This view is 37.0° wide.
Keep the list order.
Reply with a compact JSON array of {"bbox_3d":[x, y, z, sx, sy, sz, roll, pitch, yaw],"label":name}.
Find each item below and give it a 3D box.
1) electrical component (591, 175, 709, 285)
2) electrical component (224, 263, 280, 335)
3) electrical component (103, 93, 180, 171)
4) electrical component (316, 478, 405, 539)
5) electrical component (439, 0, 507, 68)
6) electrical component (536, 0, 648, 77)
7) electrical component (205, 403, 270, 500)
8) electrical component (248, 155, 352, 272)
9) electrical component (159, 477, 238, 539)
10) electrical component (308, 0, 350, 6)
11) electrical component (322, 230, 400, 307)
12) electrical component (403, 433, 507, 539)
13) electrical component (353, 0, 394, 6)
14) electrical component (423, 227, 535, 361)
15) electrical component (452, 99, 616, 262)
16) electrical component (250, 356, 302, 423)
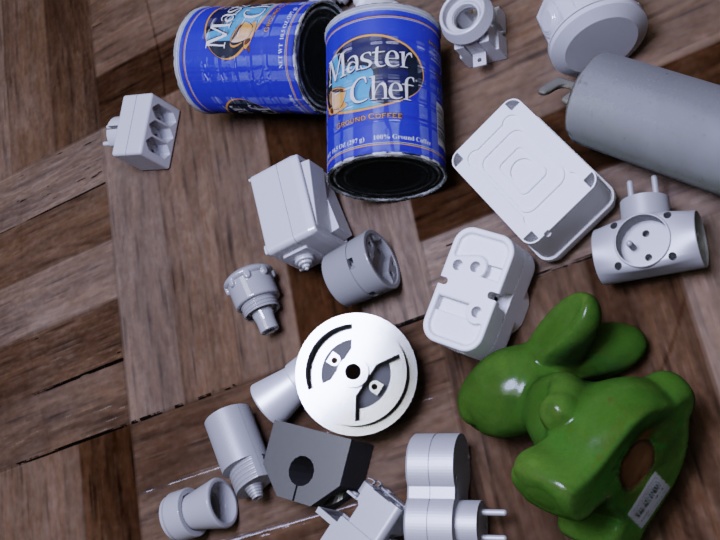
[{"bbox_3d":[0.216,-0.033,0.810,0.077,0.044,0.079,-11,69,27],"label":"electrical component"},{"bbox_3d":[-0.092,0.028,0.973,0.048,0.048,0.062,-32,69,18],"label":"electrical component"},{"bbox_3d":[-0.234,-0.140,1.106,0.077,0.047,0.065,1,75,30],"label":"electrical component"},{"bbox_3d":[0.010,0.205,0.858,0.081,0.042,0.063,33,91,33],"label":"electrical component"},{"bbox_3d":[0.099,-0.209,0.927,0.048,0.055,0.066,-9,70,27],"label":"electrical component"},{"bbox_3d":[0.184,-0.197,0.860,0.080,0.080,0.051,-29,57,20],"label":"electrical component"},{"bbox_3d":[-0.102,0.162,0.936,0.043,0.043,0.081,-35,61,17],"label":"electrical component"},{"bbox_3d":[-0.050,-0.046,0.960,0.061,0.062,0.096,-25,64,21],"label":"electrical component"},{"bbox_3d":[-0.142,0.211,0.944,0.055,0.045,0.045,-22,65,23],"label":"electrical component"},{"bbox_3d":[-0.031,-0.281,1.026,0.057,0.058,0.078,-49,57,5],"label":"electrical component"},{"bbox_3d":[0.000,0.000,0.922,0.047,0.055,0.055,-27,63,25],"label":"electrical component"},{"bbox_3d":[0.076,0.193,0.817,0.074,0.052,0.138,-4,73,20],"label":"electrical component"},{"bbox_3d":[0.015,-0.235,0.993,0.048,0.048,0.062,-43,52,12],"label":"electrical component"},{"bbox_3d":[0.097,0.021,0.854,0.054,0.059,0.095,18,85,33],"label":"electrical component"},{"bbox_3d":[0.139,-0.071,0.860,0.078,0.057,0.113,-45,58,11],"label":"electrical component"},{"bbox_3d":[-0.057,0.098,0.932,0.065,0.044,0.044,-39,59,9],"label":"electrical component"}]
